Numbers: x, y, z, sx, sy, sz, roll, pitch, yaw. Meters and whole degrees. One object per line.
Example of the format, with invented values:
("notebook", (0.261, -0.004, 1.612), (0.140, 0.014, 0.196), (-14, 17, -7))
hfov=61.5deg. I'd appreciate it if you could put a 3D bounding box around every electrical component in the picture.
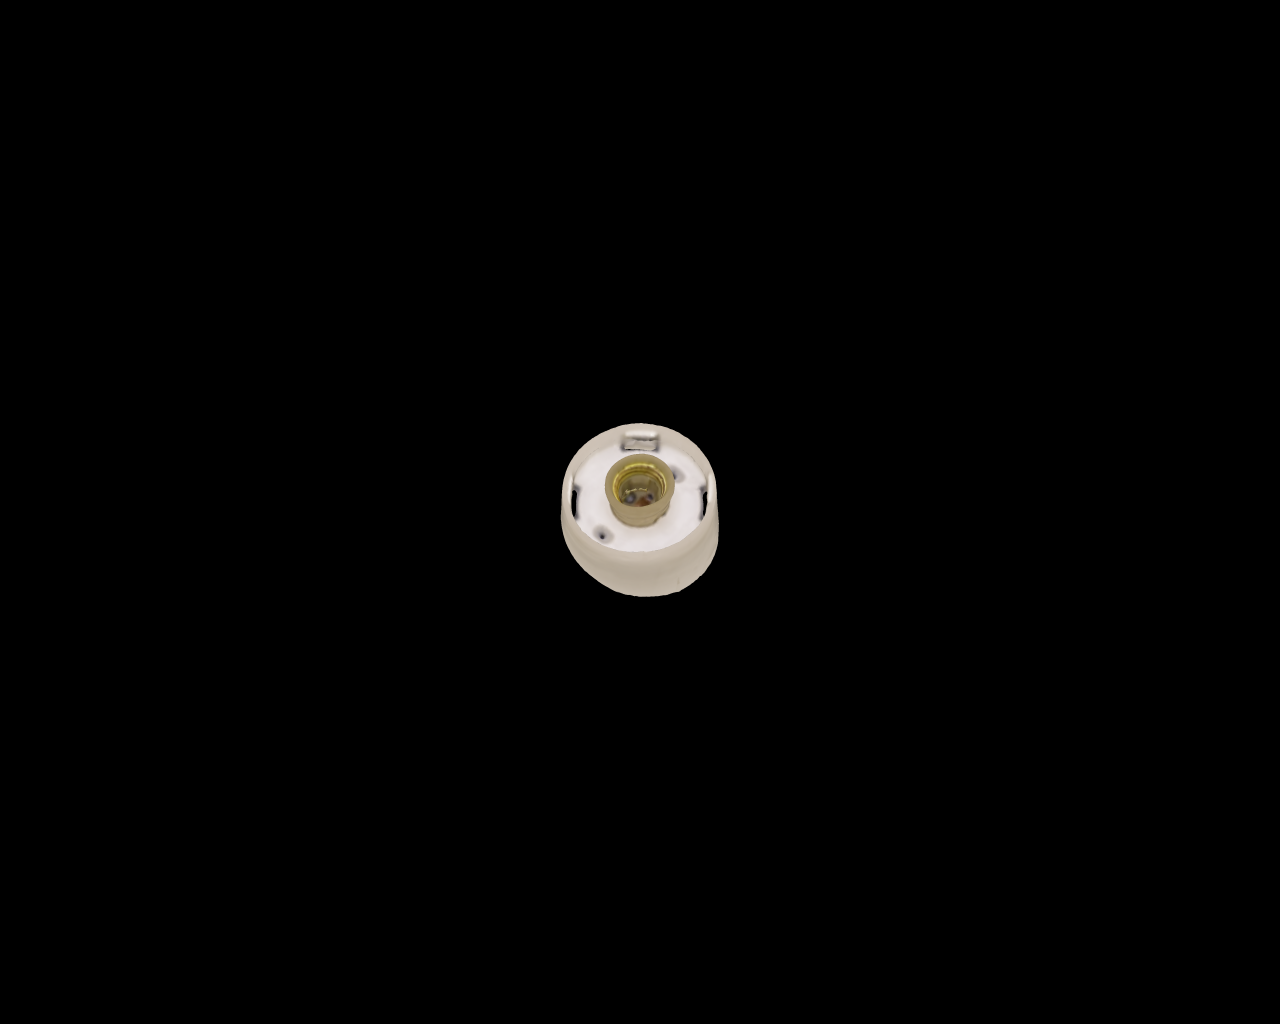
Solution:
("electrical component", (0.001, -0.003, 0.650), (0.099, 0.099, 0.064), (0, -28, 0))
